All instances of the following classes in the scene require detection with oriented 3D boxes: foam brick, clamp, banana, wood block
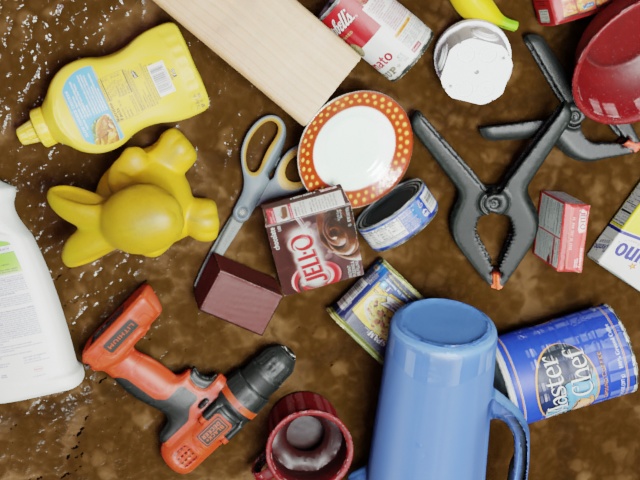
[{"bbox_3d":[-0.087,0.057,1.127,0.078,0.053,0.051,25,103,-20],"label":"foam brick"},{"bbox_3d":[0.194,-0.050,1.135,0.165,0.036,0.210,-9,110,12],"label":"clamp"},{"bbox_3d":[0.150,-0.304,1.097,0.069,0.037,0.198,-22,106,-25],"label":"banana"},{"bbox_3d":[-0.069,-0.215,1.062,0.206,0.091,0.090,39,95,-12],"label":"wood block"},{"bbox_3d":[0.258,-0.127,1.142,0.171,0.039,0.120,34,103,-5],"label":"clamp"}]

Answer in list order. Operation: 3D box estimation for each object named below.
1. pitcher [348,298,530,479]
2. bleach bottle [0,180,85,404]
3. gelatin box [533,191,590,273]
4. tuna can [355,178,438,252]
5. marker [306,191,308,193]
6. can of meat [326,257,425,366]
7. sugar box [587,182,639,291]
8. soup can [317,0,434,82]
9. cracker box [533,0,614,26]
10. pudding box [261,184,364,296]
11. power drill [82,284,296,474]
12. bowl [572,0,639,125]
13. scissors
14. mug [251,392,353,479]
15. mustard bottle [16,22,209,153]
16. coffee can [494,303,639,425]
[{"bbox_3d":[0.128,0.189,1.110,0.149,0.145,0.243,-13,122,-28],"label":"pitcher"},{"bbox_3d":[-0.321,0.037,1.103,0.102,0.068,0.251,-11,100,-5],"label":"bleach bottle"},{"bbox_3d":[0.257,-0.010,1.138,0.030,0.089,0.073,3,101,-7],"label":"gelatin box"},{"bbox_3d":[0.081,-0.026,1.119,0.086,0.086,0.033,-36,105,2],"label":"tuna can"},{"bbox_3d":[0.009,-0.063,1.137,0.020,0.020,0.121,41,95,-12],"label":"marker"},{"bbox_3d":[0.072,0.081,1.155,0.102,0.057,0.084,44,92,-13],"label":"can of meat"},{"bbox_3d":[0.384,-0.027,1.170,0.093,0.048,0.176,31,96,-12],"label":"sugar box"},{"bbox_3d":[0.056,-0.218,1.086,0.102,0.068,0.068,38,95,-12],"label":"soup can"},{"bbox_3d":[0.280,-0.343,1.083,0.164,0.072,0.214,-18,102,-3],"label":"cracker box"},{"bbox_3d":[-0.007,0.001,1.114,0.090,0.039,0.113,-16,134,-3],"label":"pudding box"},{"bbox_3d":[-0.144,0.136,1.142,0.184,0.057,0.187,-44,102,4],"label":"power drill"},{"bbox_3d":[0.319,-0.195,1.079,0.162,0.055,0.162,-12,138,-11],"label":"bowl"},{"bbox_3d":[-0.062,-0.032,1.138,0.096,0.016,0.202,15,100,-9],"label":"scissors"},{"bbox_3d":[-0.025,0.222,1.160,0.117,0.081,0.093,-38,103,2],"label":"mug"},{"bbox_3d":[-0.215,-0.141,1.078,0.191,0.058,0.096,-23,106,-1],"label":"mustard bottle"},{"bbox_3d":[0.259,0.137,1.162,0.140,0.103,0.103,-16,103,-3],"label":"coffee can"}]
